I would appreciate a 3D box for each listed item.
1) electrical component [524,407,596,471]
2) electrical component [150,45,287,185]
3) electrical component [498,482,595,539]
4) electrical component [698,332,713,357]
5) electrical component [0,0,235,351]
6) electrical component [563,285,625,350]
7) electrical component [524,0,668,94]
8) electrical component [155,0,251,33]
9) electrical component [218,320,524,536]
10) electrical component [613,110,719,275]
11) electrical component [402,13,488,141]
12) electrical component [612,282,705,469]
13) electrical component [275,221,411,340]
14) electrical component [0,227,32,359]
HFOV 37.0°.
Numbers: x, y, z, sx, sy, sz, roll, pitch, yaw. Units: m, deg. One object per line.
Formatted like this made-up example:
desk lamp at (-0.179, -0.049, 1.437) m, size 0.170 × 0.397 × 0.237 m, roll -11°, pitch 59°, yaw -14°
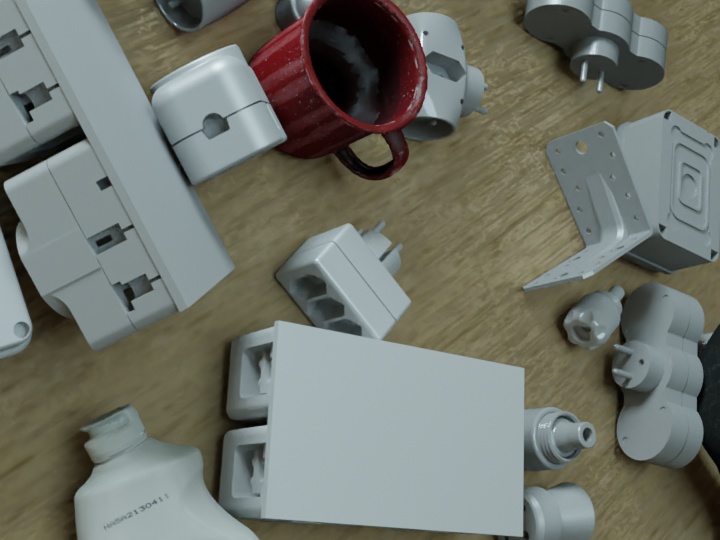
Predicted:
electrical component at (0.133, 0.115, 0.735) m, size 0.043 × 0.062 × 0.043 m, roll 10°, pitch 73°, yaw -35°
electrical component at (-0.079, -0.087, 0.604) m, size 0.054 × 0.095 × 0.059 m, roll -27°, pitch 97°, yaw 3°
electrical component at (0.124, 0.168, 0.728) m, size 0.055 × 0.045 × 0.045 m, roll 2°, pitch 78°, yaw -36°
electrical component at (0.283, 0.086, 0.869) m, size 0.040 × 0.040 × 0.078 m, roll -19°, pitch 91°, yaw -38°
electrical component at (-0.142, -0.061, 0.538) m, size 0.186 × 0.060 × 0.105 m, roll 63°, pitch 9°, yaw -7°
electrical component at (0.180, 0.032, 0.809) m, size 0.061 × 0.035 × 0.035 m, roll -40°, pitch 104°, yaw -39°
electrical component at (0.187, -0.176, 0.851) m, size 0.138 × 0.052 × 0.073 m, roll 23°, pitch 66°, yaw -31°
electrical component at (-0.094, -0.195, 0.651) m, size 0.077 × 0.043 × 0.079 m, roll -42°, pitch 104°, yaw -35°
electrical component at (0.010, 0.101, 0.648) m, size 0.186 × 0.060 × 0.105 m, roll 13°, pitch 72°, yaw -34°
electrical component at (0.242, -0.061, 0.862) m, size 0.078 × 0.057 × 0.113 m, roll 20°, pitch 68°, yaw -32°
electrical component at (0.060, -0.129, 0.751) m, size 0.079 × 0.043 × 0.077 m, roll 13°, pitch 72°, yaw -34°
electrical component at (0.217, 0.075, 0.814) m, size 0.074 × 0.052 × 0.138 m, roll 19°, pitch 68°, yaw -32°
electrical component at (0.000, 0.000, 0.673) m, size 0.065 × 0.047 × 0.076 m, roll 52°, pitch 55°, yaw -15°
electrical component at (-0.212, -0.004, 0.509) m, size 0.078 × 0.057 × 0.113 m, roll -18°, pitch 90°, yaw -38°
